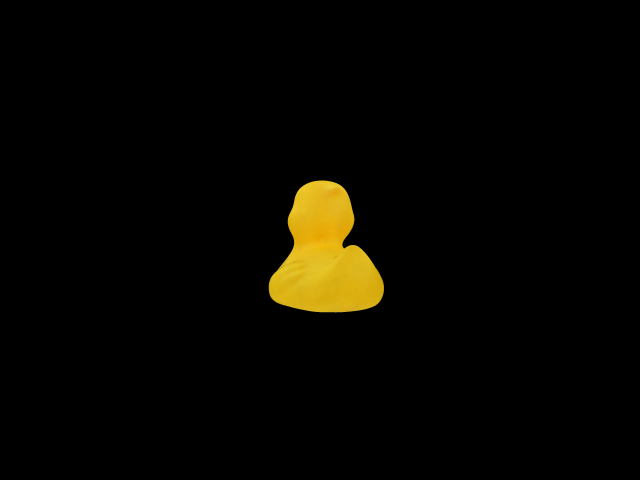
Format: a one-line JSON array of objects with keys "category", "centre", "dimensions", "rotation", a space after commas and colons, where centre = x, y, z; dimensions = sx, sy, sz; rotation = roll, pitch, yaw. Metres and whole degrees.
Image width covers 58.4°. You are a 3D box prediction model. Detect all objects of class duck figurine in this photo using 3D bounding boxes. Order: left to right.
[{"category": "duck figurine", "centre": [0.004, 0.001, 0.400], "dimensions": [0.078, 0.086, 0.104], "rotation": [-2, 5, -23]}]
